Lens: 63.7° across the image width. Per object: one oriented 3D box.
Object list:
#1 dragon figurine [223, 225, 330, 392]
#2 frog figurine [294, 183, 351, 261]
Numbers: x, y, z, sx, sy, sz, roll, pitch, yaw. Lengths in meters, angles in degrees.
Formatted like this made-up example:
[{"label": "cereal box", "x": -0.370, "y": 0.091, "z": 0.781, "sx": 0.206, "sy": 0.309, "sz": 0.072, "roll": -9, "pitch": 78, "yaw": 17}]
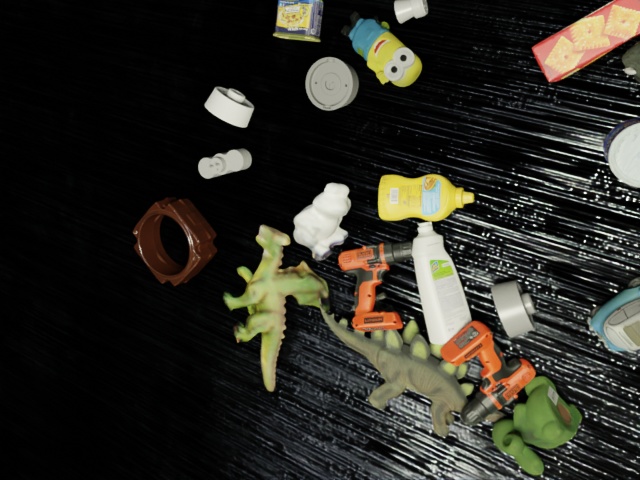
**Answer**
[{"label": "dragon figurine", "x": -0.091, "y": 0.160, "z": 1.261, "sx": 0.241, "sy": 0.409, "sz": 0.123, "roll": -17, "pitch": 6, "yaw": 20}, {"label": "frog figurine", "x": 0.003, "y": -0.057, "z": 1.133, "sx": 0.138, "sy": 0.156, "sz": 0.124, "roll": -22, "pitch": 39, "yaw": -27}]
